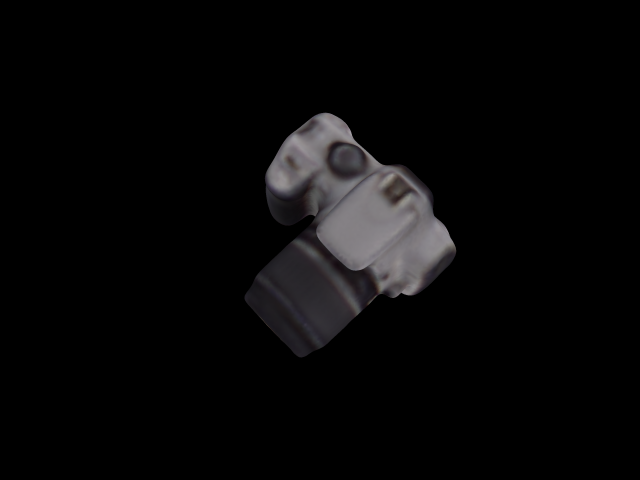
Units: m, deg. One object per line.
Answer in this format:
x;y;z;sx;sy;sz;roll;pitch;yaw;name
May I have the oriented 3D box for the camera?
0.004;0.001;0.400;0.137;0.101;0.143;-43;78;-11;camera
